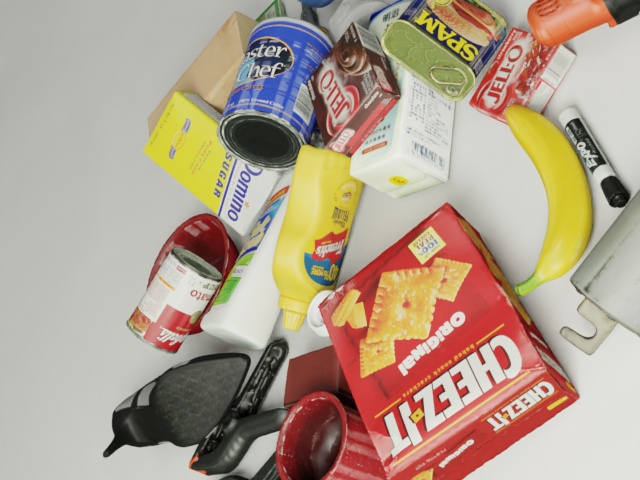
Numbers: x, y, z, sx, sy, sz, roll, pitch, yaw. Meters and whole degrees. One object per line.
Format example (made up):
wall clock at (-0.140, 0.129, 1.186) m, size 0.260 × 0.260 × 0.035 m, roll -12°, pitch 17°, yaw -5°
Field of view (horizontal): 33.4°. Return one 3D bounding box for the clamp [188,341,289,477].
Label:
clamp at (-0.082, 0.189, 1.152) m, size 0.172 × 0.039 × 0.120 m, roll -41°, pitch 25°, yaw 30°

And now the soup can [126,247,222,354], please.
soup can at (-0.164, 0.068, 1.204) m, size 0.102 × 0.068 × 0.069 m, roll -57°, pitch 37°, yaw 8°

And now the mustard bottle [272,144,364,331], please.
mustard bottle at (-0.007, 0.001, 1.120) m, size 0.058 × 0.096 × 0.191 m, roll 15°, pitch 91°, yaw 30°

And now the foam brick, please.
foam brick at (0.010, 0.141, 1.056) m, size 0.078 × 0.052 × 0.051 m, roll -23°, pitch 52°, yaw 40°

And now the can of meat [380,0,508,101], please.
can of meat at (0.125, -0.202, 1.057) m, size 0.083 × 0.102 × 0.058 m, roll -53°, pitch 0°, yaw -29°

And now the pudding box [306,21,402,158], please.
pudding box at (0.032, -0.153, 1.090) m, size 0.090 × 0.039 × 0.113 m, roll -48°, pitch 35°, yaw 30°

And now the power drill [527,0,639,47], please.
power drill at (0.267, -0.282, 0.985) m, size 0.185 × 0.057 × 0.187 m, roll -23°, pitch 48°, yaw 24°

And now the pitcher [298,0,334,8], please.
pitcher at (0.042, -0.388, 1.267) m, size 0.243 × 0.149 × 0.145 m, roll -38°, pitch 48°, yaw 35°

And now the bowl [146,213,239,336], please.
bowl at (-0.144, 0.052, 1.292) m, size 0.162 × 0.055 × 0.162 m, roll -28°, pitch 50°, yaw 38°

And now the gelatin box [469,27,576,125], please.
gelatin box at (0.193, -0.155, 1.031) m, size 0.089 × 0.030 × 0.073 m, roll -59°, pitch 36°, yaw 5°

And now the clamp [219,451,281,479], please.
clamp at (-0.072, 0.288, 1.078) m, size 0.210 × 0.036 × 0.164 m, roll -32°, pitch 45°, yaw 35°

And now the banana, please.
banana at (0.201, -0.043, 0.932) m, size 0.069 × 0.037 × 0.197 m, roll 0°, pitch 58°, yaw 6°

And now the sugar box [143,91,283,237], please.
sugar box at (-0.124, -0.093, 1.284) m, size 0.176 × 0.048 × 0.093 m, roll 40°, pitch 112°, yaw 21°

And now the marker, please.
marker at (0.240, -0.072, 0.934) m, size 0.020 × 0.020 × 0.121 m, roll -43°, pitch 41°, yaw 25°

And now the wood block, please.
wood block at (-0.128, -0.178, 1.370) m, size 0.206 × 0.090 × 0.091 m, roll -44°, pitch 40°, yaw 31°

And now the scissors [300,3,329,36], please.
scissors at (-0.026, -0.269, 1.378) m, size 0.096 × 0.016 × 0.202 m, roll -46°, pitch 40°, yaw 22°

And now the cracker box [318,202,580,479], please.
cracker box at (0.102, 0.093, 0.937) m, size 0.164 × 0.072 × 0.214 m, roll -39°, pitch 42°, yaw 14°

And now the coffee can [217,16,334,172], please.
coffee can at (-0.047, -0.162, 1.186) m, size 0.103 × 0.102 × 0.140 m, roll -19°, pitch 45°, yaw 43°

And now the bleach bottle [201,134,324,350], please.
bleach bottle at (-0.047, -0.002, 1.200) m, size 0.250 × 0.068 × 0.103 m, roll -66°, pitch 16°, yaw -14°

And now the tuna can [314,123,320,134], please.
tuna can at (0.020, -0.156, 1.230) m, size 0.086 × 0.033 × 0.086 m, roll -33°, pitch 38°, yaw 31°

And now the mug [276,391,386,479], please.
mug at (0.012, 0.194, 0.996) m, size 0.117 × 0.081 × 0.093 m, roll 15°, pitch 80°, yaw 53°
